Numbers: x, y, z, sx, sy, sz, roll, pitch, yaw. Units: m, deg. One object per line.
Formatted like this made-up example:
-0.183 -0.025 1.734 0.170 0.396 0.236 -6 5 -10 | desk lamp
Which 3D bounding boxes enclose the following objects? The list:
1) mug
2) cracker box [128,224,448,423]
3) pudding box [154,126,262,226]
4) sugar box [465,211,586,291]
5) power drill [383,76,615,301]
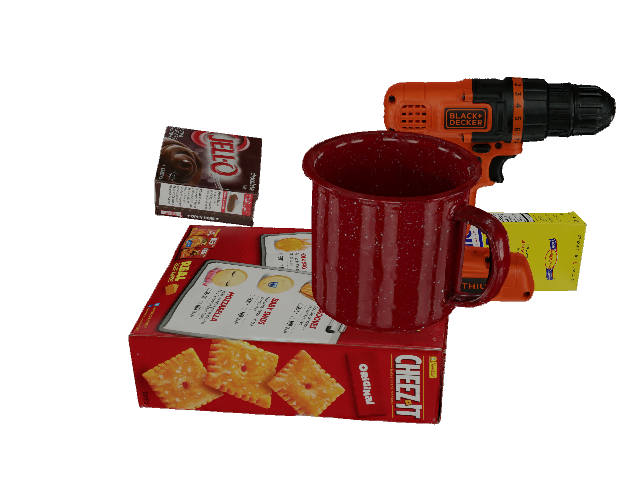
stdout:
0.046 -0.001 0.562 0.117 0.081 0.093 18 31 30 | mug
-0.013 0.058 0.786 0.214 0.072 0.164 2 29 9 | cracker box
-0.099 -0.059 0.954 0.090 0.039 0.113 6 33 -5 | pudding box
0.227 0.014 1.294 0.176 0.093 0.048 -2 22 -10 | sugar box
0.145 -0.044 0.886 0.184 0.188 0.057 2 22 8 | power drill
